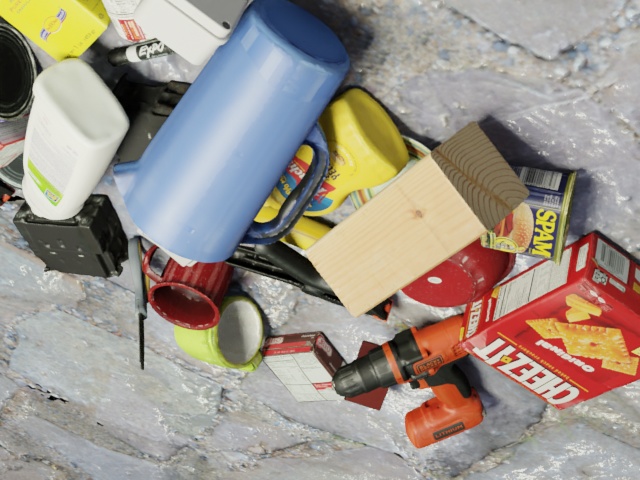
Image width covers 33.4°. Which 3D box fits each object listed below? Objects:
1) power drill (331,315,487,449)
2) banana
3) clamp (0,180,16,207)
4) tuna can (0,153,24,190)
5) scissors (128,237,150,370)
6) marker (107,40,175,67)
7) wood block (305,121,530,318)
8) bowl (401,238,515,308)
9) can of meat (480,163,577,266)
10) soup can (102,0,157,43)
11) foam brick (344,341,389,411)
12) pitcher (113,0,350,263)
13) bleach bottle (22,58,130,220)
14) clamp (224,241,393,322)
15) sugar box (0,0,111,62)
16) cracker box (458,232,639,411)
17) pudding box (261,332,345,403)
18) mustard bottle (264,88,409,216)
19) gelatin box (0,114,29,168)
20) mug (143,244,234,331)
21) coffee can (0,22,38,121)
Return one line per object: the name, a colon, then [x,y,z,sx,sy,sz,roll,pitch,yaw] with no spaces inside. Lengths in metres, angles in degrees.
power drill: [0.121,0.184,1.323,0.184,0.057,0.187,-22,137,4]
banana: [-0.012,-0.003,1.228,0.198,0.037,0.069,21,172,4]
clamp: [-0.427,-0.095,1.260,0.039,0.120,0.171,-44,122,5]
tuna can: [-0.352,-0.097,1.265,0.086,0.033,0.086,13,142,10]
scissors: [-0.222,0.067,1.301,0.016,0.202,0.096,-9,115,-3]
marker: [-0.166,-0.193,1.075,0.121,0.020,0.020,-6,135,31]
wood block: [0.091,-0.016,1.051,0.091,0.090,0.206,53,136,0]
bowl: [0.131,0.026,1.178,0.162,0.055,0.162,12,141,10]
can of meat: [0.209,-0.029,1.075,0.084,0.057,0.102,12,141,15]
soup can: [-0.173,-0.241,0.980,0.069,0.068,0.102,3,140,22]
foam brick: [0.067,0.178,1.394,0.051,0.053,0.078,18,142,3]
pitcher: [-0.069,-0.100,1.015,0.145,0.149,0.243,47,120,16]
bleach bottle: [-0.282,-0.091,1.154,0.102,0.068,0.251,51,147,1]
clamp: [-0.007,0.043,1.245,0.210,0.036,0.165,23,168,-8]
sugar box: [-0.289,-0.254,1.035,0.176,0.048,0.094,37,140,-22]
cracker box: [0.283,0.099,1.183,0.164,0.072,0.214,33,142,-16]
pudding box: [-0.015,0.173,1.438,0.090,0.039,0.113,-8,132,33]
mustard bottle: [-0.002,-0.077,1.107,0.192,0.058,0.096,-28,105,46]
gelatin box: [-0.354,-0.104,1.174,0.073,0.089,0.030,-34,93,26]
mug: [-0.164,0.046,1.314,0.117,0.081,0.093,32,141,-16]
coffee can: [-0.388,-0.173,1.133,0.140,0.102,0.102,-1,138,26]
